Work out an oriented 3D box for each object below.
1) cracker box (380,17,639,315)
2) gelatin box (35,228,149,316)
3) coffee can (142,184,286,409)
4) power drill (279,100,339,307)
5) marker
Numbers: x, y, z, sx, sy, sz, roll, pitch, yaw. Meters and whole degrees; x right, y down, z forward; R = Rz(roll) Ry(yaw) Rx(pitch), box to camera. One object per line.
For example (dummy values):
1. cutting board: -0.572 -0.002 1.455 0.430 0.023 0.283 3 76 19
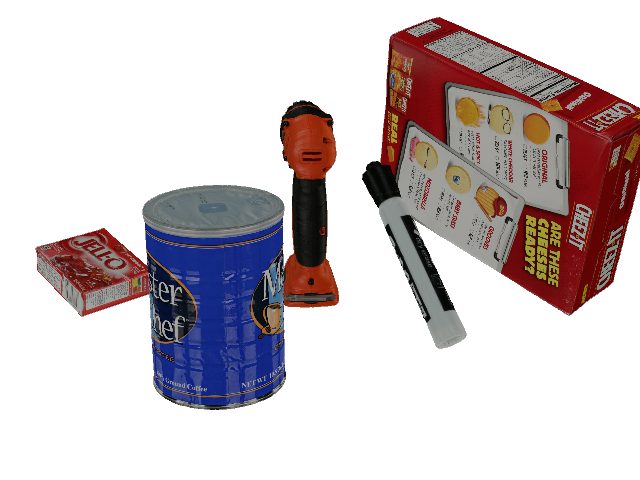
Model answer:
1. cracker box: 0.148 -0.065 0.862 0.072 0.164 0.214 -29 47 -34
2. gelatin box: -0.209 0.027 0.983 0.073 0.030 0.089 -18 40 -36
3. coffee can: -0.077 0.040 0.796 0.103 0.140 0.103 0 20 0
4. power drill: -0.014 -0.040 1.063 0.057 0.188 0.184 -2 18 -1
5. marker: 0.053 0.005 0.624 0.020 0.121 0.020 -19 -23 -8
